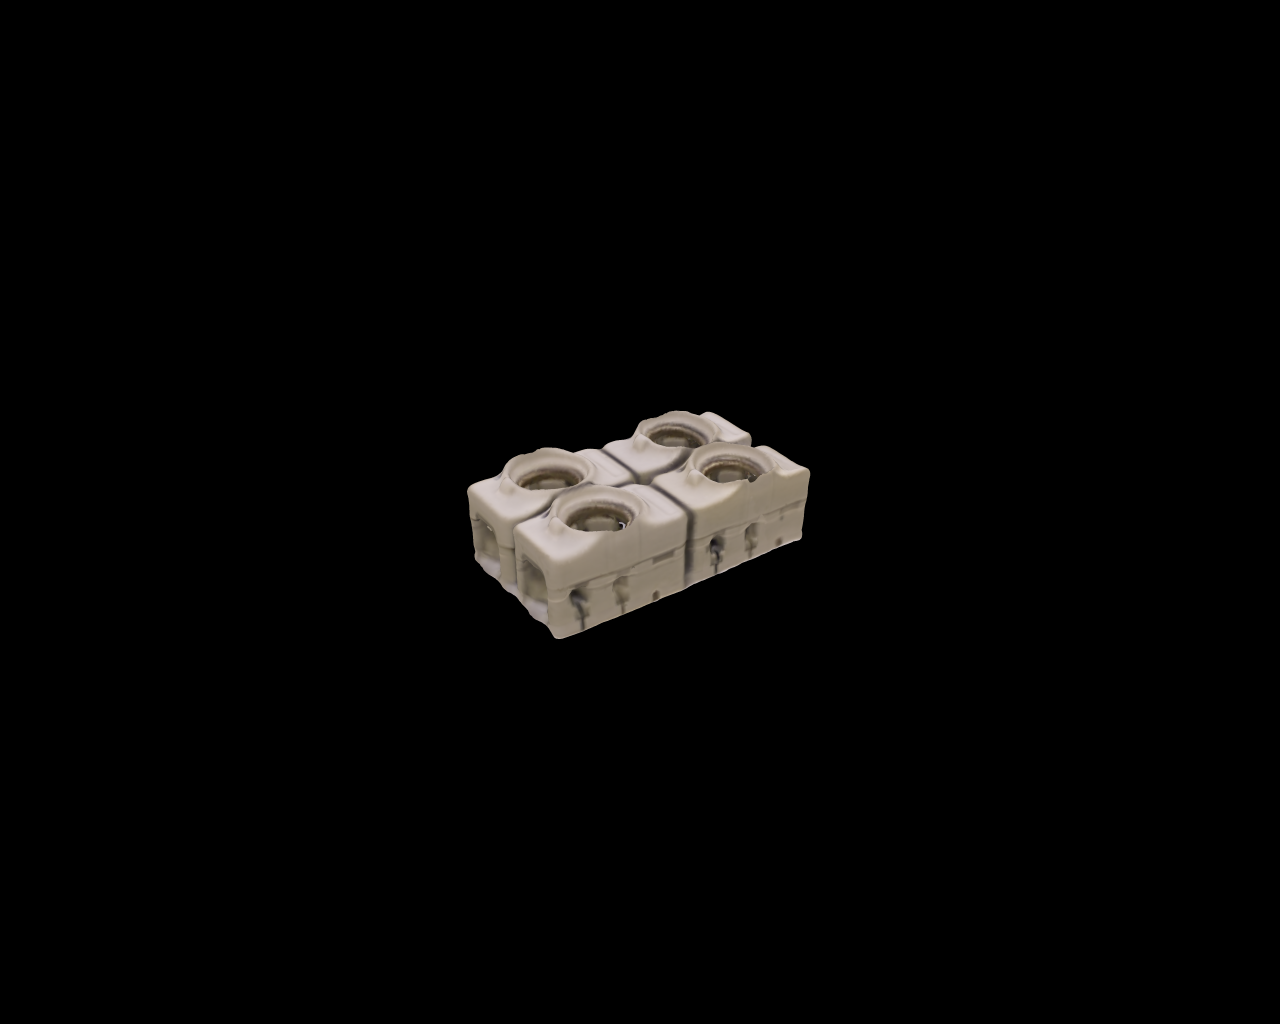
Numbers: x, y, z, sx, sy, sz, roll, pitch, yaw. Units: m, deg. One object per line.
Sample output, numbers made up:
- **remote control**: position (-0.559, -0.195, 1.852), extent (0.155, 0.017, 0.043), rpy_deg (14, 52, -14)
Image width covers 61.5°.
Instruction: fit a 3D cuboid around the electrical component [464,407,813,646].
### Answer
- **electrical component**: position (0.001, -0.003, 0.650), extent (0.186, 0.060, 0.105), rpy_deg (-20, 36, -29)
